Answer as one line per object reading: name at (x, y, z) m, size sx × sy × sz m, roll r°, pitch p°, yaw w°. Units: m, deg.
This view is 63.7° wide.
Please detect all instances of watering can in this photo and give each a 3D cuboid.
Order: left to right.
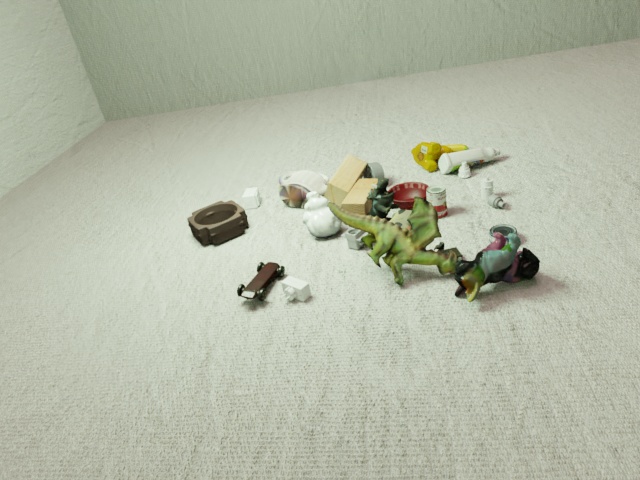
watering can at (-0.023, -0.213, 2.100) m, size 0.348 × 0.101 × 0.229 m, roll 13°, pitch 37°, yaw 20°

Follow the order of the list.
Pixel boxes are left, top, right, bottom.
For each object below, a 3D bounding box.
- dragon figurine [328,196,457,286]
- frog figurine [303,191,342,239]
dragon figurine at (0.235, -0.029, 1.502) m, size 0.240 × 0.410 × 0.124 m, roll -44°, pitch 1°, yaw 20°
frog figurine at (0.006, -0.091, 1.814) m, size 0.137 × 0.156 × 0.125 m, roll -2°, pitch 31°, yaw 16°
